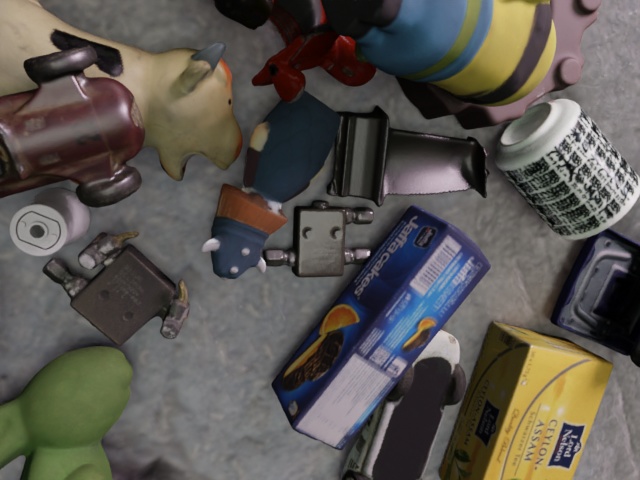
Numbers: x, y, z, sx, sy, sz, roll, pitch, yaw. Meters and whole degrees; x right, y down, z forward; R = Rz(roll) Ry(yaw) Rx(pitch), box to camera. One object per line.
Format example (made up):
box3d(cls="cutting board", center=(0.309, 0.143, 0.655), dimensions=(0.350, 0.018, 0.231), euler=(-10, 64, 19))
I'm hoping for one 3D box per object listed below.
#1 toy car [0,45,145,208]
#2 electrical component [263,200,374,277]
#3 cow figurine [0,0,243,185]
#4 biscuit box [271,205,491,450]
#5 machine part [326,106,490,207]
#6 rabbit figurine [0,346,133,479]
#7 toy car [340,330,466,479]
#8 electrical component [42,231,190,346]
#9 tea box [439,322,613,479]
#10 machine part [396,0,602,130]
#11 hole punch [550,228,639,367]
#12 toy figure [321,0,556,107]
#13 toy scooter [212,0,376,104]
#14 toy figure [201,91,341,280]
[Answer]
box3d(cls="toy car", center=(-0.200, -0.044, 0.295), dimensions=(0.202, 0.053, 0.089), euler=(-17, 118, -15))
box3d(cls="electrical component", center=(-0.001, -0.001, 0.450), dimensions=(0.094, 0.021, 0.063), euler=(-2, 101, -13))
box3d(cls="cow figurine", center=(-0.145, -0.101, 0.367), dimensions=(0.195, 0.085, 0.127), euler=(24, 100, -16))
box3d(cls="biscuit box", center=(0.048, 0.070, 0.444), dimensions=(0.059, 0.063, 0.202), euler=(36, 94, -29))
box3d(cls="machine part", center=(0.077, -0.067, 0.450), dimensions=(0.139, 0.039, 0.084), euler=(5, 94, -13))
box3d(cls="rabbit figurine", center=(-0.196, 0.165, 0.405), dimensions=(0.159, 0.121, 0.170), euler=(4, 82, -8))
box3d(cls="toy car", center=(0.072, 0.174, 0.486), dimensions=(0.073, 0.056, 0.201), euler=(13, 98, -23))
box3d(cls="electrical component", center=(-0.148, 0.037, 0.410), dimensions=(0.078, 0.045, 0.102), euler=(-39, 107, -6))
box3d(cls="tea box", center=(0.191, 0.173, 0.508), dimensions=(0.098, 0.068, 0.169), euler=(13, 96, -16))
box3d(cls="machine part", center=(0.134, -0.179, 0.433), dimensions=(0.179, 0.056, 0.179), euler=(-2, 101, -12))
box3d(cls="hole punch", center=(0.295, 0.056, 0.512), dimensions=(0.115, 0.092, 0.142), euler=(20, 93, -47))
box3d(cls="toy figure", center=(0.080, -0.133, 0.338), dimensions=(0.180, 0.082, 0.089), euler=(-9, 121, -41))
box3d(cls="toy scooter", center=(-0.033, -0.159, 0.355), dimensions=(0.183, 0.135, 0.075), euler=(41, 132, -20))
box3d(cls="toy figure", center=(-0.040, -0.040, 0.416), dimensions=(0.064, 0.058, 0.154), euler=(32, 97, -11))
